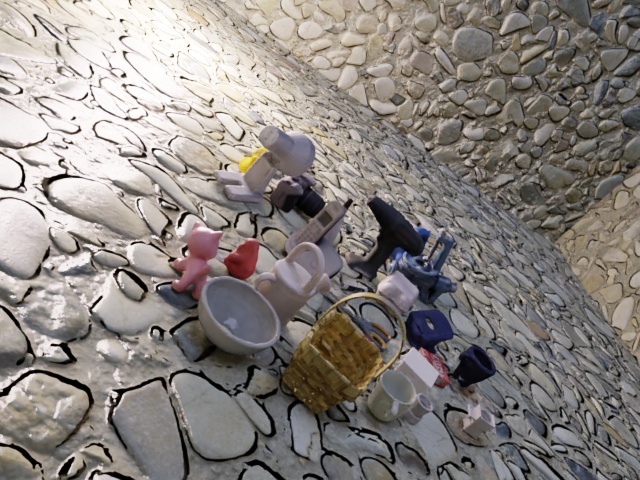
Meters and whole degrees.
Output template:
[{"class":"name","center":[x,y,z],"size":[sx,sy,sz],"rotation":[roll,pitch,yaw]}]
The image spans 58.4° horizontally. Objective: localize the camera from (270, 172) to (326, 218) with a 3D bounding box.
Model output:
[{"class":"camera","center":[-0.050,-0.129,1.635],"size":[0.137,0.100,0.143],"rotation":[41,24,1]}]

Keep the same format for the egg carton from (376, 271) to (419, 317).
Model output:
[{"class":"egg carton","center":[0.214,0.148,1.590],"size":[0.107,0.069,0.151],"rotation":[44,24,6]}]

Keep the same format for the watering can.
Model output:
[{"class":"watering can","center":[-0.053,0.085,1.156],"size":[0.100,0.194,0.173],"rotation":[48,25,16]}]

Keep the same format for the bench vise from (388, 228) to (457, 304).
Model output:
[{"class":"bench vise","center":[0.342,0.071,1.723],"size":[0.208,0.219,0.121],"rotation":[25,28,-31]}]

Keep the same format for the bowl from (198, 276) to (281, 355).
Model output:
[{"class":"bowl","center":[-0.158,0.150,1.040],"size":[0.168,0.074,0.167],"rotation":[33,25,-17]}]

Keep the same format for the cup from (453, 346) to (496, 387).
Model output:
[{"class":"cup","center":[0.386,0.336,1.494],"size":[0.118,0.095,0.091],"rotation":[26,28,-30]}]

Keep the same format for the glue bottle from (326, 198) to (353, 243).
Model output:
[{"class":"glue bottle","center":[0.032,-0.048,1.529],"size":[0.078,0.173,0.037],"rotation":[51,26,23]}]

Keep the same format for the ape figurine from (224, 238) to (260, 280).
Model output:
[{"class":"ape figurine","center":[-0.159,0.033,1.215],"size":[0.078,0.092,0.076],"rotation":[11,37,-48]}]

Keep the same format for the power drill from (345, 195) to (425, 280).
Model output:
[{"class":"power drill","center":[0.169,0.003,1.599],"size":[0.230,0.208,0.075],"rotation":[30,26,-23]}]

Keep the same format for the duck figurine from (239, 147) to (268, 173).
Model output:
[{"class":"duck figurine","center":[-0.177,-0.227,1.633],"size":[0.077,0.086,0.104],"rotation":[39,24,-5]}]

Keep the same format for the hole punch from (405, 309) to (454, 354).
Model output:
[{"class":"hole punch","center":[0.285,0.237,1.517],"size":[0.101,0.091,0.108],"rotation":[21,31,-36]}]

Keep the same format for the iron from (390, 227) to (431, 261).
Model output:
[{"class":"iron","center":[0.303,0.007,1.868],"size":[0.118,0.141,0.259],"rotation":[49,26,19]}]

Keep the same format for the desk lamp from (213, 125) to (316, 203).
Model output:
[{"class":"desk lamp","center":[-0.134,-0.203,1.500],"size":[0.117,0.213,0.204],"rotation":[51,26,22]}]

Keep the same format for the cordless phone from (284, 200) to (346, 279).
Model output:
[{"class":"cordless phone","center":[0.013,0.005,1.398],"size":[0.147,0.185,0.094],"rotation":[50,26,20]}]

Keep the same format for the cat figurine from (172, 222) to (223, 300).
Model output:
[{"class":"cat figurine","center":[-0.226,0.030,1.091],"size":[0.067,0.117,0.127],"rotation":[25,28,-31]}]
